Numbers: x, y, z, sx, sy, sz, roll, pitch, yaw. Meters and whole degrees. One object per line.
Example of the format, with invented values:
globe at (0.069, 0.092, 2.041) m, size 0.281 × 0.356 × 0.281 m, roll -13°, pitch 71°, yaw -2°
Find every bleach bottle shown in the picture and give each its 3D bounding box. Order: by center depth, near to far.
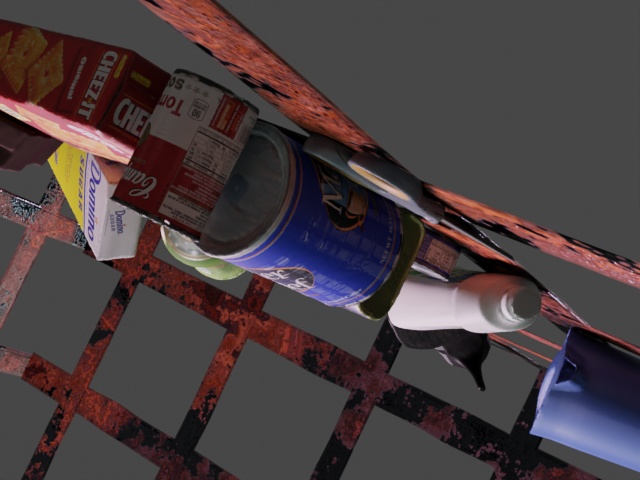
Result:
bleach bottle at (0.150, 0.059, 1.040) m, size 0.102 × 0.068 × 0.251 m, roll -4°, pitch 179°, yaw -17°

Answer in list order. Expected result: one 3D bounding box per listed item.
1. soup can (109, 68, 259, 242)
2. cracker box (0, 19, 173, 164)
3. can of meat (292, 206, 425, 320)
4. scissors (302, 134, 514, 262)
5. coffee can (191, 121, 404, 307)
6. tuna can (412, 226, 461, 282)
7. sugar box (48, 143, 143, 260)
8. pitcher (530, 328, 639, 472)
soup can at (-0.092, -0.058, 0.737) m, size 0.068 × 0.102 × 0.068 m, roll 26°, pitch 177°, yaw 1°
cracker box at (-0.164, -0.102, 0.858) m, size 0.214 × 0.072 × 0.164 m, roll 22°, pitch 176°, yaw 44°
can of meat at (0.032, 0.011, 0.920) m, size 0.084 × 0.102 × 0.057 m, roll 20°, pitch 173°, yaw 40°
scissors at (0.080, -0.023, 0.749) m, size 0.201 × 0.016 × 0.096 m, roll 27°, pitch 178°, yaw -19°
coffee can at (-0.018, -0.016, 0.804) m, size 0.103 × 0.103 × 0.140 m, roll 23°, pitch 178°, yaw 43°
tuna can at (0.087, 0.005, 0.989) m, size 0.086 × 0.034 × 0.086 m, roll 25°, pitch 177°, yaw 1°
sugar box at (-0.222, -0.070, 1.045) m, size 0.048 × 0.093 × 0.176 m, roll -5°, pitch -140°, yaw -28°
pitcher at (0.374, 0.208, 1.234) m, size 0.243 × 0.145 × 0.149 m, roll 22°, pitch -151°, yaw 13°
